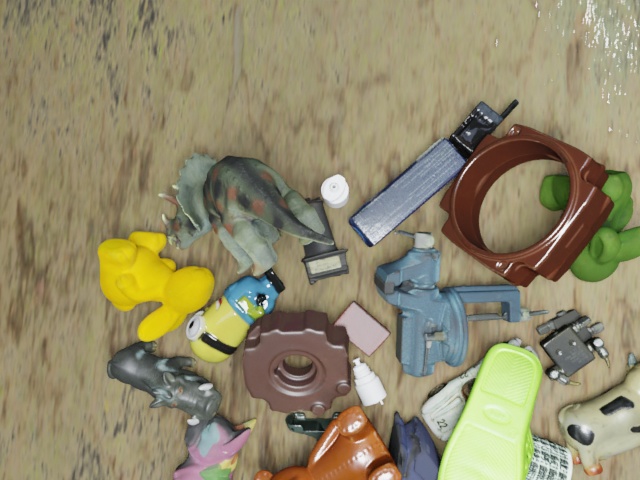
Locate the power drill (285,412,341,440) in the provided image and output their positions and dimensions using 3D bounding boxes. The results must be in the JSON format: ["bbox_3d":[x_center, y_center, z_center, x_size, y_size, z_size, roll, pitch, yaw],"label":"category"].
[{"bbox_3d":[-0.012,0.375,0.825,0.232,0.086,0.207,-4,81,2],"label":"power drill"}]

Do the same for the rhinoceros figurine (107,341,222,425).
[{"bbox_3d":[-0.239,0.219,0.840,0.190,0.112,0.073,22,85,14],"label":"rhinoceros figurine"}]

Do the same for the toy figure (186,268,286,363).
[{"bbox_3d":[-0.132,0.119,0.856,0.180,0.082,0.089,-38,81,-2],"label":"toy figure"}]

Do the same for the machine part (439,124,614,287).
[{"bbox_3d":[0.289,-0.051,0.777,0.201,0.087,0.202,-57,43,12],"label":"machine part"}]

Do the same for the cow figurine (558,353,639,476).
[{"bbox_3d":[0.453,0.253,0.804,0.195,0.085,0.127,-23,90,3],"label":"cow figurine"}]

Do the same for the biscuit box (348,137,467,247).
[{"bbox_3d":[0.138,-0.073,0.863,0.203,0.059,0.063,-40,85,-1],"label":"biscuit box"}]

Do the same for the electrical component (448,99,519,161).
[{"bbox_3d":[0.259,-0.186,0.857,0.048,0.075,0.119,41,93,6],"label":"electrical component"}]

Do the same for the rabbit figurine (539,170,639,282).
[{"bbox_3d":[0.424,-0.016,0.806,0.121,0.159,0.170,-7,100,-6],"label":"rabbit figurine"}]

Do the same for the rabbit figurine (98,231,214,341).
[{"bbox_3d":[-0.252,0.075,0.843,0.173,0.122,0.162,10,95,11],"label":"rabbit figurine"}]

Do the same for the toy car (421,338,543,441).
[{"bbox_3d":[0.250,0.230,0.830,0.202,0.056,0.073,-35,84,1],"label":"toy car"}]

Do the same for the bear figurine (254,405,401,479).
[{"bbox_3d":[0.002,0.324,0.735,0.196,0.131,0.120,-28,69,-4],"label":"bear figurine"}]

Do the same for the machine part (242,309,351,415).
[{"bbox_3d":[-0.035,0.188,0.818,0.179,0.056,0.179,1,116,3],"label":"machine part"}]

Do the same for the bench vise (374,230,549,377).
[{"bbox_3d":[0.204,0.093,0.809,0.241,0.129,0.223,-1,88,-8],"label":"bench vise"}]

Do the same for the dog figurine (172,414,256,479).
[{"bbox_3d":[-0.157,0.380,0.823,0.191,0.108,0.219,40,86,7],"label":"dog figurine"}]

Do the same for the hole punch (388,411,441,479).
[{"bbox_3d":[0.146,0.332,0.795,0.092,0.142,0.115,5,100,6],"label":"hole punch"}]

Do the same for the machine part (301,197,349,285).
[{"bbox_3d":[-0.002,-0.003,0.879,0.084,0.039,0.139,-18,86,11],"label":"machine part"}]

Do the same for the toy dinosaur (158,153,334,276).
[{"bbox_3d":[-0.113,-0.056,0.765,0.131,0.405,0.192,-45,104,-26],"label":"toy dinosaur"}]

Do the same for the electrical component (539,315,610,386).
[{"bbox_3d":[0.382,0.171,0.809,0.102,0.045,0.078,-31,84,6],"label":"electrical component"}]

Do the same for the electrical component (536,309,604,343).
[{"bbox_3d":[0.394,0.141,0.845,0.094,0.021,0.063,-26,83,3],"label":"electrical component"}]
